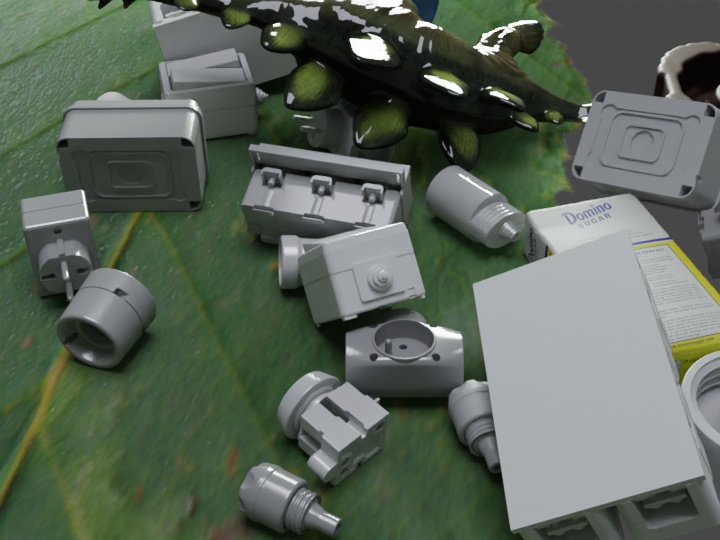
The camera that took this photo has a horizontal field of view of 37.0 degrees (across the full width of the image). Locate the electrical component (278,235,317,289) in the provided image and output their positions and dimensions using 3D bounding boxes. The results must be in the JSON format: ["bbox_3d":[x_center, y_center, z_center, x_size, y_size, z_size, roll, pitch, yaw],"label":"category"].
[{"bbox_3d":[-0.037,-0.006,0.806,0.046,0.040,0.040,0,39,-9],"label":"electrical component"}]

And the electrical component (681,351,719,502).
[{"bbox_3d":[0.245,0.094,0.662,0.108,0.060,0.108,0,39,0],"label":"electrical component"}]

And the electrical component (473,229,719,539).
[{"bbox_3d":[0.138,0.075,0.647,0.105,0.060,0.186,-21,42,17],"label":"electrical component"}]

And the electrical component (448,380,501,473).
[{"bbox_3d":[0.078,0.100,0.678,0.035,0.035,0.061,-8,43,-9],"label":"electrical component"}]

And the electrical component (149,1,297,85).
[{"bbox_3d":[-0.113,-0.227,1.015,0.150,0.089,0.061,-18,41,-3],"label":"electrical component"}]

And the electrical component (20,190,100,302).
[{"bbox_3d":[-0.217,-0.008,0.788,0.047,0.065,0.076,-11,41,-13],"label":"electrical component"}]

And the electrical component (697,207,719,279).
[{"bbox_3d":[0.288,-0.024,0.802,0.064,0.081,0.042,-10,34,25],"label":"electrical component"}]

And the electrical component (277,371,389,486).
[{"bbox_3d":[-0.018,0.096,0.676,0.055,0.048,0.066,37,52,27],"label":"electrical component"}]

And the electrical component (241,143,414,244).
[{"bbox_3d":[-0.026,-0.052,0.836,0.121,0.078,0.063,10,60,12],"label":"electrical component"}]

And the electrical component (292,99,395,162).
[{"bbox_3d":[-0.020,-0.123,0.934,0.079,0.043,0.077,3,34,-30],"label":"electrical component"}]

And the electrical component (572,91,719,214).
[{"bbox_3d":[0.237,-0.093,0.854,0.113,0.078,0.057,18,1,44],"label":"electrical component"}]

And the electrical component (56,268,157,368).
[{"bbox_3d":[-0.177,0.035,0.745,0.055,0.055,0.047,13,45,15],"label":"electrical component"}]

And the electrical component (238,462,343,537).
[{"bbox_3d":[-0.039,0.139,0.631,0.061,0.035,0.035,21,44,21],"label":"electrical component"}]

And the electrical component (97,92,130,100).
[{"bbox_3d":[-0.197,-0.122,0.944,0.081,0.043,0.043,31,49,33],"label":"electrical component"}]

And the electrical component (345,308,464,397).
[{"bbox_3d":[0.029,0.052,0.729,0.077,0.044,0.079,0,35,0],"label":"electrical component"}]

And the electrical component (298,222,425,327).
[{"bbox_3d":[0.000,0.000,0.743,0.062,0.061,0.096,-15,-2,-17],"label":"electrical component"}]

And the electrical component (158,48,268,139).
[{"bbox_3d":[-0.132,-0.160,0.977,0.096,0.061,0.061,-9,40,-11],"label":"electrical component"}]

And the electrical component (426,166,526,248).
[{"bbox_3d":[0.095,-0.045,0.849,0.043,0.043,0.081,-27,46,-29],"label":"electrical component"}]

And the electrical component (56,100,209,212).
[{"bbox_3d":[-0.185,-0.095,0.885,0.113,0.078,0.057,-1,42,0],"label":"electrical component"}]
